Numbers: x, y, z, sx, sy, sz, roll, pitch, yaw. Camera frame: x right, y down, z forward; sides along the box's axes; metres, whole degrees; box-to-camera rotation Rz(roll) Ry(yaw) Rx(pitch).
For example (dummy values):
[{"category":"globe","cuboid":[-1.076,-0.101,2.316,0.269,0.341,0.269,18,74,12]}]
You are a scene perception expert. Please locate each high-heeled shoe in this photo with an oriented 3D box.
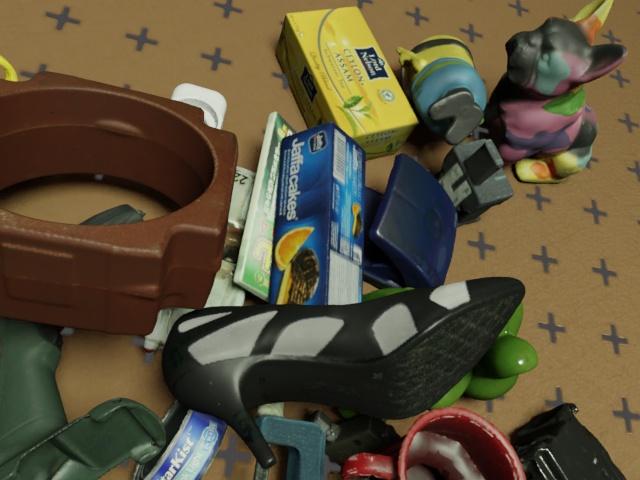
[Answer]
[{"category":"high-heeled shoe","cuboid":[0.013,0.061,0.392,0.249,0.086,0.145,-25,41,-18]}]

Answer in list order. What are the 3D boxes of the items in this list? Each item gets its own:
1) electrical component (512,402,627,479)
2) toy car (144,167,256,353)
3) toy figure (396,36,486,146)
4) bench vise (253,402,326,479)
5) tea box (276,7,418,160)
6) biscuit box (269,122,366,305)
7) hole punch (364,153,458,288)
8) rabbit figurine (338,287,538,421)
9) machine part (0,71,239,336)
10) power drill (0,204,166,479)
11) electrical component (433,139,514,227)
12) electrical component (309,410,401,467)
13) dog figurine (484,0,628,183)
[{"category":"electrical component","cuboid":[0.225,0.228,0.473,0.115,0.058,0.134,-16,69,-49]},{"category":"toy car","cuboid":[-0.096,0.019,0.490,0.073,0.056,0.202,20,62,-9]},{"category":"toy figure","cuboid":[0.143,-0.172,0.608,0.089,0.082,0.180,-10,33,3]},{"category":"bench vise","cuboid":[-0.026,0.233,0.383,0.224,0.129,0.240,11,68,-15]},{"category":"tea box","cuboid":[0.026,-0.175,0.610,0.098,0.068,0.169,-18,72,-23]},{"category":"biscuit box","cuboid":[-0.001,-0.001,0.480,0.059,0.063,0.202,30,57,-50]},{"category":"hole punch","cuboid":[0.089,-0.010,0.546,0.116,0.092,0.142,26,57,-9]},{"category":"rabbit figurine","cuboid":[0.118,0.094,0.485,0.170,0.159,0.121,16,52,-27]},{"category":"machine part","cuboid":[-0.167,-0.033,0.390,0.201,0.087,0.201,11,39,-12]},{"category":"power drill","cuboid":[-0.193,0.078,0.387,0.232,0.085,0.207,-34,57,-21]},{"category":"electrical component","cuboid":[0.168,-0.069,0.578,0.048,0.119,0.075,-15,70,-23]},{"category":"electrical component","cuboid":[0.036,0.171,0.453,0.094,0.063,0.021,45,35,-15]},{"category":"dog figurine","cuboid":[0.268,-0.158,0.594,0.191,0.219,0.108,11,67,-12]}]
